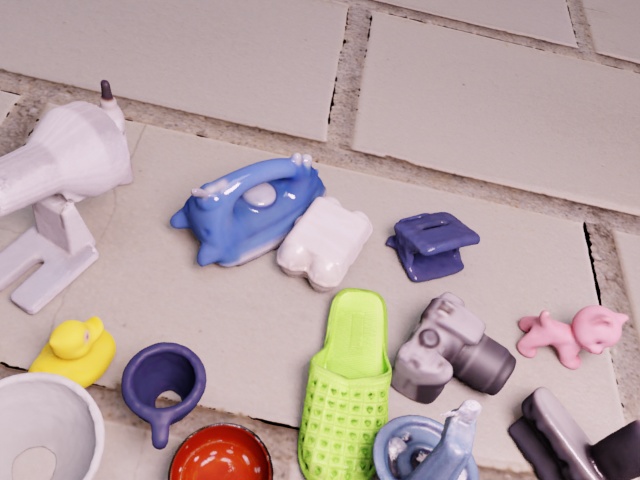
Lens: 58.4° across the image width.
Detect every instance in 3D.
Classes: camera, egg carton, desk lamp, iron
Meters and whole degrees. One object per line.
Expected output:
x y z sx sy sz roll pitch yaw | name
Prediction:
0.183 0.152 0.757 0.136 0.101 0.143 33 55 13 | camera
0.008 0.003 0.849 0.107 0.069 0.150 27 54 9 | egg carton
-0.340 -0.046 0.723 0.117 0.213 0.203 29 54 10 | desk lamp
-0.084 -0.069 0.837 0.259 0.141 0.118 -28 64 -28 | iron

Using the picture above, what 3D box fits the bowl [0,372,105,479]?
-0.313 0.233 0.613 0.167 0.075 0.167 6 54 -7 | bowl

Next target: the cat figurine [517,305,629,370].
0.359 0.124 0.803 0.128 0.118 0.067 13 53 -2 | cat figurine

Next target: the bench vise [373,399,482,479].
0.115 0.264 0.587 0.121 0.220 0.207 9 53 -4 | bench vise

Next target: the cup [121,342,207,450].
-0.177 0.190 0.659 0.092 0.095 0.117 0 54 -11 | cup

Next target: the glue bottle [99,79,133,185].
-0.304 -0.163 0.841 0.037 0.173 0.078 -15 59 -21 | glue bottle

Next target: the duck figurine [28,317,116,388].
-0.299 0.131 0.683 0.105 0.086 0.077 -36 68 -30 | duck figurine

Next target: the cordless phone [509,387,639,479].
0.321 0.227 0.678 0.094 0.185 0.147 -23 62 -25 | cordless phone

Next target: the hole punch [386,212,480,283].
0.170 -0.002 0.873 0.109 0.091 0.101 -13 58 -20 | hole punch
